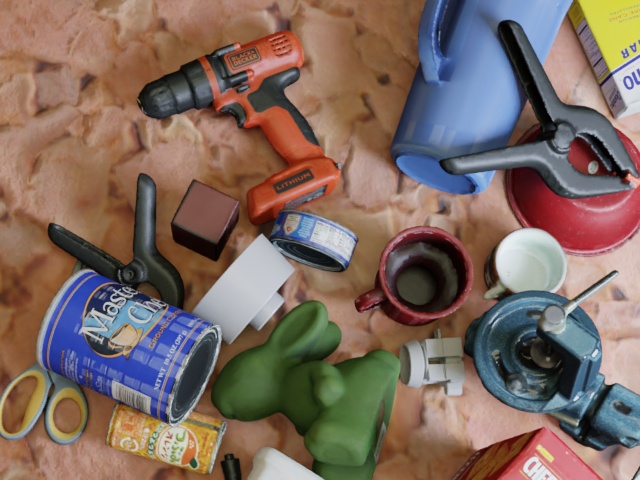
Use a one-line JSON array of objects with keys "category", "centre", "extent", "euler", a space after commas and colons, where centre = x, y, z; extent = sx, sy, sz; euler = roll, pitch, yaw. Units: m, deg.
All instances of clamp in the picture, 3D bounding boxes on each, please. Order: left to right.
[{"category": "clamp", "centre": [-0.195, 0.031, 1.060], "extent": [0.120, 0.039, 0.171], "euler": [-19, 89, 15]}, {"category": "clamp", "centre": [0.222, -0.093, 1.049], "extent": [0.210, 0.036, 0.164], "euler": [34, 80, -16]}]

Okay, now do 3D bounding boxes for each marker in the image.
[{"category": "marker", "centre": [-0.077, 0.266, 1.026], "extent": [0.020, 0.020, 0.121], "euler": [-10, 76, -7]}]

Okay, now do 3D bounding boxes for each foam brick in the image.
[{"category": "foam brick", "centre": [-0.114, -0.018, 1.069], "extent": [0.051, 0.078, 0.053], "euler": [25, 76, 1]}]

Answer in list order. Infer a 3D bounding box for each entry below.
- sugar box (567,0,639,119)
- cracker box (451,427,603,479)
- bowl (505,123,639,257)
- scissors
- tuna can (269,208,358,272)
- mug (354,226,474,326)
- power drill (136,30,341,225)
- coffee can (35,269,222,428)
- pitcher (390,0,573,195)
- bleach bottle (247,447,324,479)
[{"category": "sugar box", "centre": [0.337, -0.230, 1.178], "extent": [0.093, 0.048, 0.176], "euler": [-20, 77, -10]}, {"category": "cracker box", "centre": [0.208, 0.255, 0.951], "extent": [0.164, 0.214, 0.072], "euler": [44, 75, 7]}, {"category": "bowl", "centre": [0.281, -0.066, 1.125], "extent": [0.162, 0.055, 0.162], "euler": [1, 75, -5]}, {"category": "scissors", "centre": [-0.245, 0.114, 1.055], "extent": [0.096, 0.016, 0.201], "euler": [29, 72, -1]}, {"category": "tuna can", "centre": [-0.007, 0.001, 1.067], "extent": [0.086, 0.086, 0.033], "euler": [20, 76, 1]}, {"category": "mug", "centre": [0.089, 0.046, 1.065], "extent": [0.117, 0.081, 0.093], "euler": [-25, 79, -11]}, {"category": "power drill", "centre": [-0.076, -0.114, 1.107], "extent": [0.184, 0.057, 0.188], "euler": [-23, 78, -10]}, {"category": "coffee can", "centre": [-0.177, 0.100, 0.993], "extent": [0.140, 0.103, 0.102], "euler": [22, 74, 12]}, {"category": "pitcher", "centre": [0.156, -0.179, 1.103], "extent": [0.149, 0.145, 0.243], "euler": [23, 77, -2]}, {"category": "bleach bottle", "centre": [-0.076, 0.319, 0.960], "extent": [0.102, 0.068, 0.250], "euler": [32, 66, 4]}]
